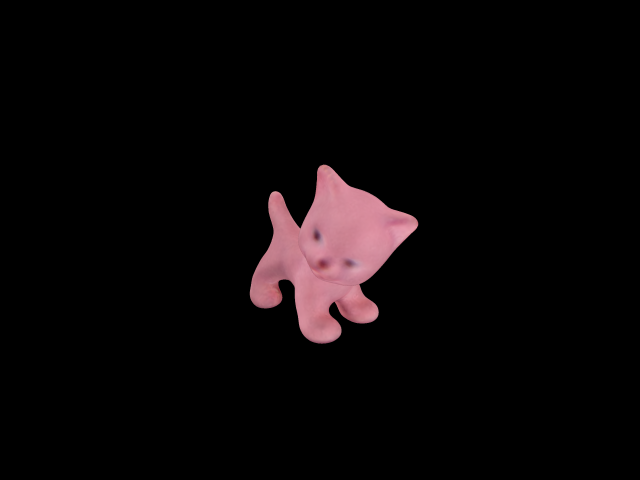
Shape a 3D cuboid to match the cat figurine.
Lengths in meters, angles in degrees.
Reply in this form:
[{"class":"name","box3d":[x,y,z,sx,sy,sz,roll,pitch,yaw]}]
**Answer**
[{"class":"cat figurine","box3d":[0.004,0.001,0.400,0.067,0.118,0.127,-17,27,-38]}]
